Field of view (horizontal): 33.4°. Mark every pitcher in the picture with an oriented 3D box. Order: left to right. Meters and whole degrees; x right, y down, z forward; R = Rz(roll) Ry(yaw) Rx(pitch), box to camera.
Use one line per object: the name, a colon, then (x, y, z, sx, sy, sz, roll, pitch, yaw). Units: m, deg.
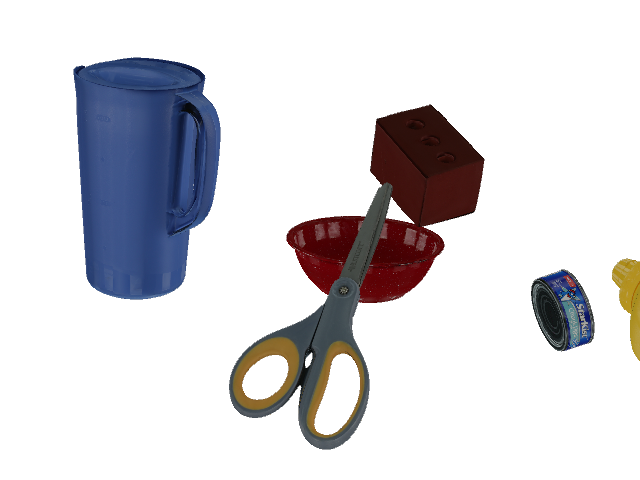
pitcher: (-0.184, -0.062, 1.121, 0.145, 0.243, 0.149, 1, 23, -10)

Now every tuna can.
tuna can: (0.264, 0.077, 1.169, 0.033, 0.086, 0.086, -17, 3, -9)

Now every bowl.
bowl: (0.045, 0.023, 1.094, 0.162, 0.055, 0.162, 2, 17, -1)

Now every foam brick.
foam brick: (0.080, -0.057, 0.815, 0.052, 0.051, 0.078, -17, 47, -24)

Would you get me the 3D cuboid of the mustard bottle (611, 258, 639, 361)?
mustard bottle: (0.242, 0.059, 0.630, 0.096, 0.058, 0.192, -20, 32, -19)

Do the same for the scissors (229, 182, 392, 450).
scissors: (-0.004, 0.042, 0.690, 0.096, 0.201, 0.016, -1, -38, 9)
